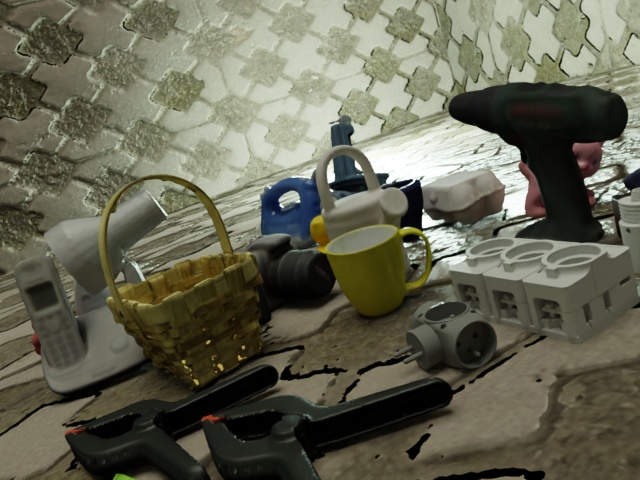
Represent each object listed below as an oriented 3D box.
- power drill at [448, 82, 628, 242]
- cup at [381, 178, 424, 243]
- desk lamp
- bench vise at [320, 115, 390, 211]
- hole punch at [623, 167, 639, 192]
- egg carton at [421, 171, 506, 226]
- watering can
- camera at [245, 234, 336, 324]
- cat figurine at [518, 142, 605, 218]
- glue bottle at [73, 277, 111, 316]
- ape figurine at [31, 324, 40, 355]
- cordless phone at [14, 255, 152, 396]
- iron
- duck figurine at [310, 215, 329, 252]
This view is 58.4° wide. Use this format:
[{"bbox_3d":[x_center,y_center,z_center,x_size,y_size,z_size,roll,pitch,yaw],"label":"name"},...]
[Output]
[{"bbox_3d":[0.268,-0.097,0.712,0.076,0.208,0.228,-26,15,-31],"label":"power drill"},{"bbox_3d":[0.134,-0.047,0.946,0.091,0.095,0.118,-15,13,16],"label":"cup"},{"bbox_3d":[-0.297,0.041,0.912,0.203,0.214,0.117,-22,13,-15],"label":"desk lamp"},{"bbox_3d":[0.062,-0.119,1.062,0.121,0.220,0.207,-15,13,15],"label":"bench vise"},{"bbox_3d":[0.435,-0.086,0.698,0.109,0.091,0.101,-22,13,-14],"label":"hole punch"},{"bbox_3d":[0.235,-0.072,0.965,0.107,0.069,0.150,-22,13,-17],"label":"egg carton"},{"bbox_3d":[0.058,-0.037,0.786,0.172,0.194,0.101,-8,17,39],"label":"watering can"},{"bbox_3d":[-0.057,0.047,0.805,0.136,0.101,0.143,-5,19,46],"label":"camera"},{"bbox_3d":[0.352,-0.104,0.829,0.127,0.118,0.067,-12,15,26],"label":"cat figurine"},{"bbox_3d":[-0.397,0.077,0.991,0.078,0.173,0.037,-19,13,-4],"label":"glue bottle"},{"bbox_3d":[-0.449,0.147,0.954,0.076,0.092,0.078,-11,15,29],"label":"ape figurine"},{"bbox_3d":[-0.309,0.097,0.755,0.148,0.185,0.094,-21,13,-12],"label":"cordless phone"},{"bbox_3d":[-0.062,-0.065,1.189,0.257,0.141,0.119,-5,19,46],"label":"iron"},{"bbox_3d":[0.009,0.003,0.930,0.077,0.086,0.105,-11,15,30],"label":"duck figurine"}]
